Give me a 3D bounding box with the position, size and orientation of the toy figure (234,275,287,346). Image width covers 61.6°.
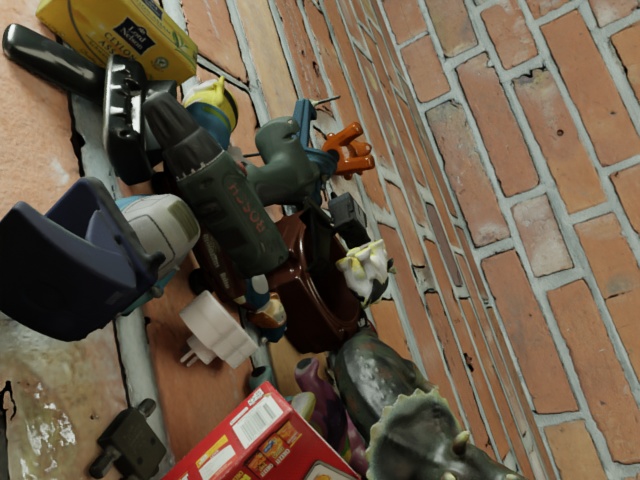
[{"bbox_3d":[-0.088,0.083,0.742,0.064,0.058,0.154,-48,119,-29],"label":"toy figure"}]

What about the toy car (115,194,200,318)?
[{"bbox_3d":[-0.179,0.002,0.565,0.109,0.103,0.162,62,26,-14],"label":"toy car"}]

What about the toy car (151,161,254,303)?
[{"bbox_3d":[-0.147,-0.019,0.668,0.053,0.089,0.202,-12,81,-66],"label":"toy car"}]

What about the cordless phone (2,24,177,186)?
[{"bbox_3d":[-0.257,-0.156,0.598,0.184,0.089,0.146,23,48,-43],"label":"cordless phone"}]

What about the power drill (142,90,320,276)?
[{"bbox_3d":[-0.087,-0.088,0.641,0.231,0.086,0.207,63,27,-12],"label":"power drill"}]

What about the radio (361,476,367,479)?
[{"bbox_3d":[0.084,0.405,0.738,0.229,0.073,0.131,-43,130,-66],"label":"radio"}]

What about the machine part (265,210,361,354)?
[{"bbox_3d":[-0.013,0.066,0.882,0.201,0.087,0.201,58,24,-23],"label":"machine part"}]

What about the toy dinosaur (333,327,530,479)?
[{"bbox_3d":[0.080,0.190,0.652,0.192,0.131,0.405,57,-5,-35],"label":"toy dinosaur"}]

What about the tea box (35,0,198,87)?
[{"bbox_3d":[-0.245,-0.258,0.670,0.169,0.098,0.068,40,34,-43],"label":"tea box"}]

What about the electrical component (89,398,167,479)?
[{"bbox_3d":[-0.172,0.193,0.500,0.063,0.021,0.094,60,23,-16],"label":"electrical component"}]

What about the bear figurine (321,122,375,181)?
[{"bbox_3d":[0.085,-0.210,1.301,0.196,0.132,0.120,-21,91,-61],"label":"bear figurine"}]

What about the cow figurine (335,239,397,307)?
[{"bbox_3d":[0.092,0.053,0.921,0.098,0.068,0.167,66,23,0],"label":"cow figurine"}]

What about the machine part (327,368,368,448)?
[{"bbox_3d":[0.072,0.295,0.861,0.243,0.079,0.079,56,25,-26],"label":"machine part"}]

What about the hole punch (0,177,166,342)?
[{"bbox_3d":[-0.212,0.024,0.442,0.115,0.142,0.092,55,26,-1],"label":"hole punch"}]

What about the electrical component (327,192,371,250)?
[{"bbox_3d":[0.051,-0.047,0.983,0.074,0.048,0.119,51,23,-37],"label":"electrical component"}]

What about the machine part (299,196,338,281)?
[{"bbox_3d":[-0.002,-0.002,0.814,0.084,0.039,0.139,54,24,-40],"label":"machine part"}]

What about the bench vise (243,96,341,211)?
[{"bbox_3d":[-0.037,-0.162,0.971,0.223,0.129,0.240,42,50,-58],"label":"bench vise"}]

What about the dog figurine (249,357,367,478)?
[{"bbox_3d":[-0.006,0.266,0.689,0.219,0.108,0.192,59,23,-24],"label":"dog figurine"}]

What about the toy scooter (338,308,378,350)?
[{"bbox_3d":[0.078,0.209,0.933,0.184,0.075,0.135,-109,176,-65],"label":"toy scooter"}]

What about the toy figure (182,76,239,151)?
[{"bbox_3d":[-0.164,-0.164,0.779,0.180,0.082,0.089,-97,171,-49],"label":"toy figure"}]
